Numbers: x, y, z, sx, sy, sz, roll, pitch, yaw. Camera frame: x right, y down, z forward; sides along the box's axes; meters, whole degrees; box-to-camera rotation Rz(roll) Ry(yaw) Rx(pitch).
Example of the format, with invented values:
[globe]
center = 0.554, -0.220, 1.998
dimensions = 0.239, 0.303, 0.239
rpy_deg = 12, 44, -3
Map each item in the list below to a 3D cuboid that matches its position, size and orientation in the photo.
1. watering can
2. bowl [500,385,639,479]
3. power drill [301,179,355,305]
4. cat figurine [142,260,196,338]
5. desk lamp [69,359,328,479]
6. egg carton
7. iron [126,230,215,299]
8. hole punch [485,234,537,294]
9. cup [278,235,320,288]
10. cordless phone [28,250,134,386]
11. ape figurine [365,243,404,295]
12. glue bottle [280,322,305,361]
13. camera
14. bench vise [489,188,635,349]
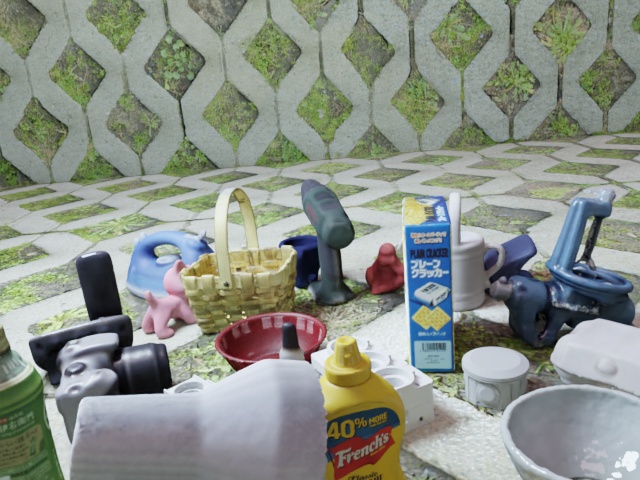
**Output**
[watering can]
center = 0.224, 0.016, 0.985
dimensions = 0.173, 0.194, 0.101
rpy_deg = -7, 17, -5
[bowl]
center = 0.256, 0.209, 0.537
dimensions = 0.167, 0.075, 0.167
rpy_deg = -5, 17, 2
[power drill]
center = 0.010, 0.004, 1.065
dimensions = 0.076, 0.208, 0.229
rpy_deg = -9, 17, -13
[cat figurine]
center = -0.257, 0.093, 1.006
dimensions = 0.067, 0.118, 0.128
rpy_deg = 6, 20, 33
[desk lamp]
center = -0.091, 0.201, 0.427
dimensions = 0.203, 0.214, 0.117
rpy_deg = -10, 17, -15
[egg carton]
center = 0.369, 0.152, 0.704
dimensions = 0.107, 0.069, 0.149
rpy_deg = -20, 22, -40
[iron]
center = -0.309, 0.042, 1.151
dimensions = 0.257, 0.141, 0.119
rpy_deg = 4, 19, 28
[hole punch]
center = 0.340, 0.042, 1.043
dimensions = 0.101, 0.091, 0.109
rpy_deg = -3, 17, 9
[cup]
center = -0.033, 0.050, 1.123
dimensions = 0.091, 0.095, 0.118
rpy_deg = -4, 17, 4
[cordless phone]
center = -0.365, 0.110, 0.863
dimensions = 0.148, 0.185, 0.093
rpy_deg = -14, 19, -26
[ape figurine]
center = 0.125, 0.050, 1.079
dimensions = 0.077, 0.092, 0.076
rpy_deg = 4, 19, 28
[glue bottle]
center = -0.025, 0.165, 0.598
dimensions = 0.077, 0.173, 0.037
rpy_deg = 8, 21, 38
[camera]
center = -0.268, 0.178, 0.755
dimensions = 0.137, 0.101, 0.143
rpy_deg = -11, 17, -17
[bench vise]
center = 0.354, 0.042, 0.813
dimensions = 0.208, 0.220, 0.121
rpy_deg = -12, 18, -21
